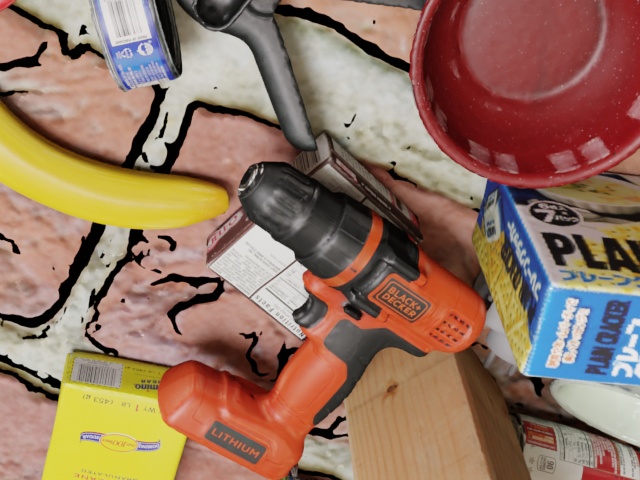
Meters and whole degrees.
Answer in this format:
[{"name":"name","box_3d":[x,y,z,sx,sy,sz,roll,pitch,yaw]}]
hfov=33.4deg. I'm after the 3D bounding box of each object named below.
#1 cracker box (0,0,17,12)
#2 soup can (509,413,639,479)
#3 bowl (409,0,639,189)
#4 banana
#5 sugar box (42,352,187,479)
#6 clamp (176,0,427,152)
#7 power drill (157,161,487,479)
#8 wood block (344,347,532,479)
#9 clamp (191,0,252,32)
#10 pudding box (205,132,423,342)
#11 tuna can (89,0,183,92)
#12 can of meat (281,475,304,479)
[{"name":"cracker box","box_3d":[-0.108,-0.188,0.504,0.214,0.164,0.072,-30,115,13]},{"name":"soup can","box_3d":[0.175,0.169,0.773,0.102,0.068,0.069,17,117,-11]},{"name":"bowl","box_3d":[0.129,-0.113,0.620,0.162,0.055,0.162,-1,119,-2]},{"name":"banana","box_3d":[-0.153,-0.049,0.651,0.197,0.037,0.070,31,115,-19]},{"name":"sugar box","box_3d":[-0.152,0.167,0.767,0.093,0.048,0.176,12,117,-10]},{"name":"clamp","box_3d":[-0.032,-0.132,0.607,0.171,0.039,0.120,29,97,-13]},{"name":"power drill","box_3d":[-0.017,0.056,0.662,0.184,0.057,0.188,35,115,-24]},{"name":"wood block","box_3d":[0.079,0.152,0.679,0.091,0.206,0.090,-31,116,13]},{"name":"clamp","box_3d":[0.012,-0.195,0.532,0.036,0.165,0.210,36,69,-21]},{"name":"pudding box","box_3d":[-0.005,0.001,0.687,0.114,0.039,0.090,-40,116,20]},{"name":"tuna can","box_3d":[-0.101,-0.126,0.583,0.034,0.086,0.086,-12,119,1]},{"name":"can of meat","box_3d":[-0.008,0.232,0.805,0.084,0.057,0.102,20,116,-11]}]
